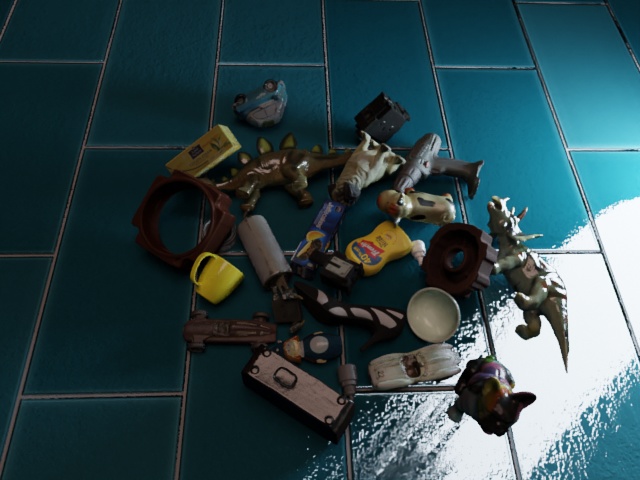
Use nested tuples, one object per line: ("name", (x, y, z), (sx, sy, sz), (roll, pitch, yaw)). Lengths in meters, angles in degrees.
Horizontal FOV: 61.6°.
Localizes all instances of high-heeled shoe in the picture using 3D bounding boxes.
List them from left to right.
("high-heeled shoe", (0.069, 0.140, 1.198), (0.249, 0.086, 0.145), (42, 61, 16))

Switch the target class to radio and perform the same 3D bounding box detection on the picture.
("radio", (-0.045, 0.302, 1.059), (0.230, 0.131, 0.073), (28, 64, 14))

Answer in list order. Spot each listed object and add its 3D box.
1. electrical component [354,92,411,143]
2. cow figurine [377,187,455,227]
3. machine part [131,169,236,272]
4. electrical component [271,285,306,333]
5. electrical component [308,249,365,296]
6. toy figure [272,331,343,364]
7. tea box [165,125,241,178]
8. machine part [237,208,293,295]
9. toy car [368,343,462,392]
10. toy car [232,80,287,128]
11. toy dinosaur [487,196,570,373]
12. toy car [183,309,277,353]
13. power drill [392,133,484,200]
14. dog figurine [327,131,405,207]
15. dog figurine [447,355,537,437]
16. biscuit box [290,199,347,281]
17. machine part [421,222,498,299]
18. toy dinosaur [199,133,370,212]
("electrical component", (0.161, -0.318, 1.450), (0.115, 0.134, 0.058), (16, 42, -46))
("cow figurine", (0.232, -0.077, 1.301), (0.195, 0.085, 0.127), (10, 21, -4))
("machine part", (-0.315, -0.046, 1.240), (0.202, 0.087, 0.201), (30, 89, 12))
("electrical component", (-0.068, 0.151, 1.176), (0.078, 0.102, 0.045), (-2, 13, 10))
("electrical component", (0.031, 0.066, 1.202), (0.119, 0.047, 0.075), (21, 61, 25))
("toy figure", (-0.030, 0.231, 1.149), (0.155, 0.057, 0.064), (-5, 36, -4))
("tea box", (-0.288, -0.209, 1.335), (0.169, 0.098, 0.068), (-36, 96, 6))
("machine part", (-0.130, 0.028, 1.255), (0.079, 0.079, 0.243), (-23, 62, -16))
("toy car", (0.202, 0.269, 1.136), (0.202, 0.056, 0.073), (-10, 60, -9))
("toy car", (-0.155, -0.364, 1.482), (0.162, 0.109, 0.103), (-26, 80, -8))
("toy dinosaur", (0.486, 0.092, 1.232), (0.192, 0.131, 0.405), (-25, 69, -16))
("toy car", (-0.195, 0.197, 1.164), (0.202, 0.053, 0.089), (1, 56, -1))
("power drill", (0.313, -0.171, 1.407), (0.207, 0.085, 0.232), (15, 56, 15))
("dog figurine", (0.115, -0.160, 1.386), (0.121, 0.172, 0.190), (41, 102, 42))
("dog figurine", (0.339, 0.291, 1.037), (0.109, 0.219, 0.191), (24, 61, 8))
("biscuit box", (-0.003, -0.004, 1.290), (0.059, 0.062, 0.203), (23, 60, 9))
("machine part", (0.315, 0.046, 1.219), (0.056, 0.179, 0.179), (24, 49, -37))
("toy dinosaur", (-0.079, -0.183, 1.375), (0.472, 0.105, 0.199), (-7, 56, -12))
